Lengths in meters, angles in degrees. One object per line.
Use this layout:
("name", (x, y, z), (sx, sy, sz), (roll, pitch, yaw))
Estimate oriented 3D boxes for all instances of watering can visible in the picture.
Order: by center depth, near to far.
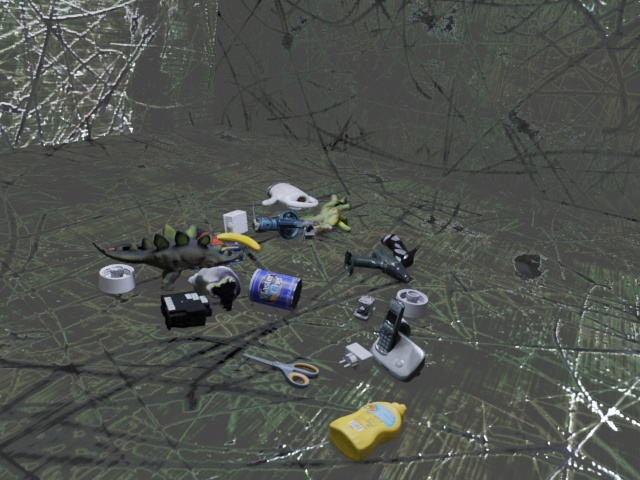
("watering can", (-0.170, -0.200, 2.416), (0.348, 0.102, 0.227), (-1, 23, -41))

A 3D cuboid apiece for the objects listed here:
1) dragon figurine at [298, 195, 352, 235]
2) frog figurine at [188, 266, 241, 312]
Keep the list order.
("dragon figurine", (0.007, -0.116, 2.300), (0.243, 0.120, 0.417), (-6, 23, -11))
("frog figurine", (-0.320, 0.132, 1.568), (0.136, 0.123, 0.160), (33, -8, -38))
